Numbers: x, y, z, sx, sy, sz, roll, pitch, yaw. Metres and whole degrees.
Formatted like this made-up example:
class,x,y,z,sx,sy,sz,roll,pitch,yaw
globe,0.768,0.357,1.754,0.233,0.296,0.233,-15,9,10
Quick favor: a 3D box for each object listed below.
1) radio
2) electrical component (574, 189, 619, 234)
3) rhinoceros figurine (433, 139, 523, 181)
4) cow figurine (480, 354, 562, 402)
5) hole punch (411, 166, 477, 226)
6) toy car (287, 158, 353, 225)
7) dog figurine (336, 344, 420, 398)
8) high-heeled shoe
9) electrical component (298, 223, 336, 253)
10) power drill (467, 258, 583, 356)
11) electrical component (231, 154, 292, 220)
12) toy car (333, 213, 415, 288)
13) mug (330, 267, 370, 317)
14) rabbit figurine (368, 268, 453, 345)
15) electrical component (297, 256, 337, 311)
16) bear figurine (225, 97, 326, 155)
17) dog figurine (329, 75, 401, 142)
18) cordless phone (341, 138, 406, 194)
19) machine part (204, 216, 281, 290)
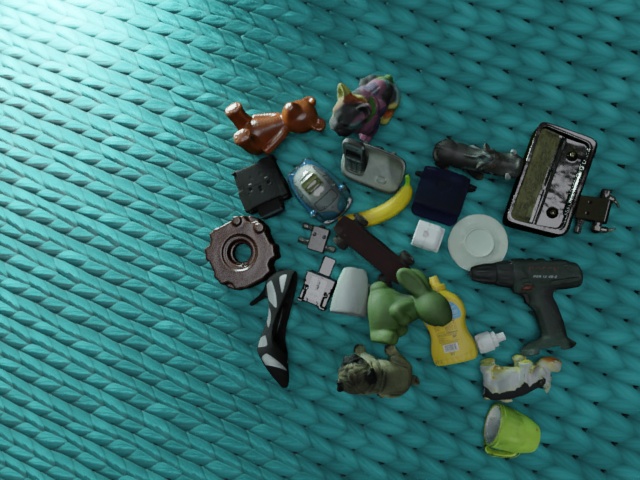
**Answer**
class,x,y,z,sx,sy,sz,roll,pitch,yaw
radio,0.496,-0.124,1.162,0.131,0.073,0.229,20,90,10
electrical component,0.598,-0.059,1.160,0.078,0.045,0.102,6,84,37
rhinoceros figurine,0.343,-0.179,1.172,0.191,0.112,0.073,17,87,17
cow figurine,0.430,0.297,1.147,0.167,0.068,0.098,-7,91,12
hole punch,0.268,-0.103,1.191,0.142,0.092,0.115,18,85,13
toy car,-0.005,-0.118,1.226,0.109,0.103,0.161,-41,83,3
dog figurine,0.127,0.292,1.134,0.172,0.190,0.121,-2,86,7
high-heeled shoe,-0.075,0.193,1.215,0.145,0.086,0.249,-32,68,18
electrical component,-0.003,-0.004,1.258,0.094,0.021,0.063,18,88,11
power drill,0.450,0.140,1.156,0.232,0.086,0.207,-10,77,5
electrical component,-0.133,-0.118,1.269,0.115,0.058,0.134,-25,82,8
toy car,0.119,0.022,1.212,0.202,0.053,0.089,39,106,-1
mug,0.083,0.118,1.211,0.110,0.081,0.107,9,81,-7
rabbit figurine,0.198,0.140,1.153,0.170,0.121,0.159,-7,83,25
electrical component,0.002,0.097,1.238,0.075,0.047,0.119,25,92,9
bear figurine,-0.097,-0.274,1.239,0.196,0.131,0.120,-23,66,13
dog figurine,0.097,-0.298,1.164,0.108,0.219,0.191,42,94,6
cordless phone,0.117,-0.174,1.170,0.147,0.184,0.088,23,86,10
machine part,-0.184,0.031,1.267,0.179,0.056,0.179,0,87,10
